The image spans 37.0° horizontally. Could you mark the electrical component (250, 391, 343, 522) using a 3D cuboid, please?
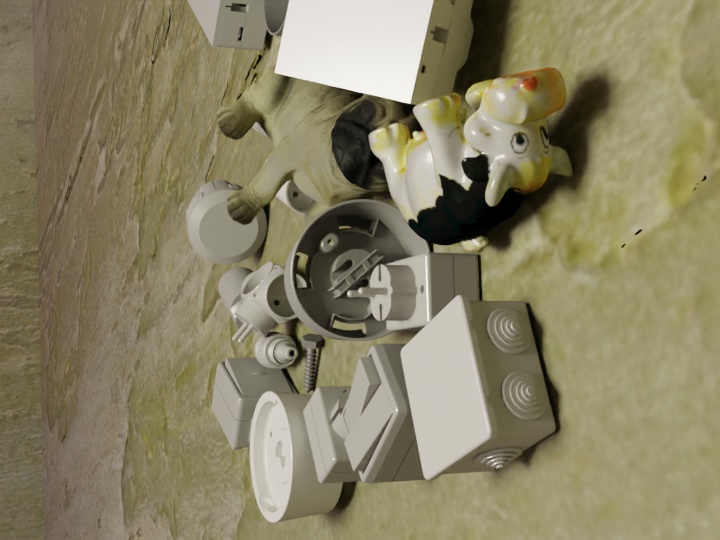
[{"bbox_3d":[-0.048,0.156,0.907,0.108,0.060,0.108,-179,90,-66],"label":"electrical component"}]

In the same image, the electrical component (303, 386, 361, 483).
[{"bbox_3d":[-0.005,0.117,0.828,0.076,0.047,0.065,119,144,-47],"label":"electrical component"}]

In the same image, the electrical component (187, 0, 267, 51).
[{"bbox_3d":[-0.134,-0.301,1.127,0.150,0.062,0.089,-120,38,-50],"label":"electrical component"}]

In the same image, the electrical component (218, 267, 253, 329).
[{"bbox_3d":[-0.112,0.034,1.080,0.081,0.043,0.043,-129,46,-56],"label":"electrical component"}]

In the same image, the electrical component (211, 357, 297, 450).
[{"bbox_3d":[-0.097,0.126,1.020,0.096,0.062,0.061,-135,51,-59],"label":"electrical component"}]

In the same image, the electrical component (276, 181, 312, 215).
[{"bbox_3d":[-0.059,-0.080,0.967,0.081,0.043,0.043,-141,56,-61],"label":"electrical component"}]

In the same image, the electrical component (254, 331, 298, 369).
[{"bbox_3d":[-0.075,0.076,1.005,0.061,0.035,0.035,180,91,-65],"label":"electrical component"}]

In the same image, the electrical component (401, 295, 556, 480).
[{"bbox_3d":[0.071,0.072,0.655,0.099,0.048,0.099,130,136,-55],"label":"electrical component"}]

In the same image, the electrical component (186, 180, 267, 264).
[{"bbox_3d":[-0.139,-0.050,1.105,0.051,0.080,0.080,-126,43,-63],"label":"electrical component"}]

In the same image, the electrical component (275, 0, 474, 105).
[{"bbox_3d":[0.023,-0.205,0.689,0.105,0.060,0.186,18,101,30],"label":"electrical component"}]

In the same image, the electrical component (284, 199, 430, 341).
[{"bbox_3d":[-0.004,0.003,0.776,0.064,0.099,0.099,153,116,-70],"label":"electrical component"}]

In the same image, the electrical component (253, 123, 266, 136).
[{"bbox_3d":[-0.086,-0.148,1.036,0.078,0.040,0.040,-118,37,-49],"label":"electrical component"}]

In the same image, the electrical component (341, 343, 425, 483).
[{"bbox_3d":[0.023,0.103,0.746,0.061,0.061,0.096,-112,33,-42],"label":"electrical component"}]

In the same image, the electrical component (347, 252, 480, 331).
[{"bbox_3d":[0.031,0.015,0.715,0.066,0.077,0.047,164,106,-66],"label":"electrical component"}]

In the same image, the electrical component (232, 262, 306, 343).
[{"bbox_3d":[-0.091,0.036,1.005,0.079,0.044,0.077,-52,19,-14],"label":"electrical component"}]
